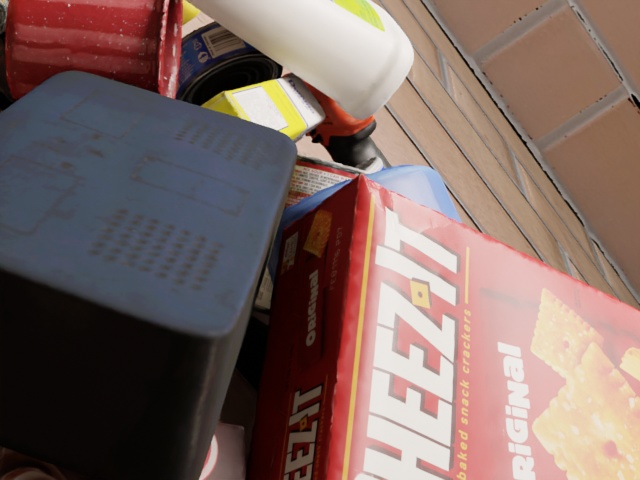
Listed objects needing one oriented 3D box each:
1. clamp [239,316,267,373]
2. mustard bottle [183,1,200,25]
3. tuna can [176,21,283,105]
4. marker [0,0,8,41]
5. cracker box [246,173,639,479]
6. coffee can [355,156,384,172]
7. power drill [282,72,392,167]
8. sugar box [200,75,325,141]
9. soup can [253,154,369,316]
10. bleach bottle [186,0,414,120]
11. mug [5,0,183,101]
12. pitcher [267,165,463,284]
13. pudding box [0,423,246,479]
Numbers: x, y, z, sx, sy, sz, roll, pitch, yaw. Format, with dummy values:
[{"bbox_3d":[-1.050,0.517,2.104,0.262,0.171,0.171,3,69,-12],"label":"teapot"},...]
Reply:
[{"bbox_3d":[0.003,0.107,0.649,0.171,0.039,0.120,15,57,-62],"label":"clamp"},{"bbox_3d":[-0.165,-0.238,0.777,0.191,0.058,0.096,40,27,-42],"label":"mustard bottle"},{"bbox_3d":[-0.071,-0.123,0.779,0.034,0.086,0.086,64,19,18],"label":"tuna can"},{"bbox_3d":[-0.151,-0.097,0.631,0.121,0.020,0.020,44,21,-33],"label":"marker"},{"bbox_3d":[0.080,0.088,0.462,0.213,0.072,0.164,24,53,-25],"label":"cracker box"},{"bbox_3d":[0.041,0.025,0.784,0.140,0.103,0.102,54,18,-7],"label":"coffee can"},{"bbox_3d":[0.023,-0.059,0.897,0.187,0.057,0.185,58,-14,-17],"label":"power drill"},{"bbox_3d":[-0.059,-0.061,0.688,0.048,0.093,0.176,56,18,-1],"label":"sugar box"},{"bbox_3d":[-0.004,0.001,0.681,0.068,0.102,0.068,15,1,0],"label":"soup can"},{"bbox_3d":[-0.057,-0.172,0.695,0.250,0.068,0.103,25,25,-34],"label":"bleach bottle"},{"bbox_3d":[-0.121,-0.098,0.580,0.093,0.081,0.117,-88,-175,-52],"label":"mug"},{"bbox_3d":[0.066,0.085,0.584,0.149,0.145,0.243,1,67,-68],"label":"pitcher"},{"bbox_3d":[-0.072,0.109,0.375,0.090,0.039,0.113,10,36,-13],"label":"pudding box"}]
